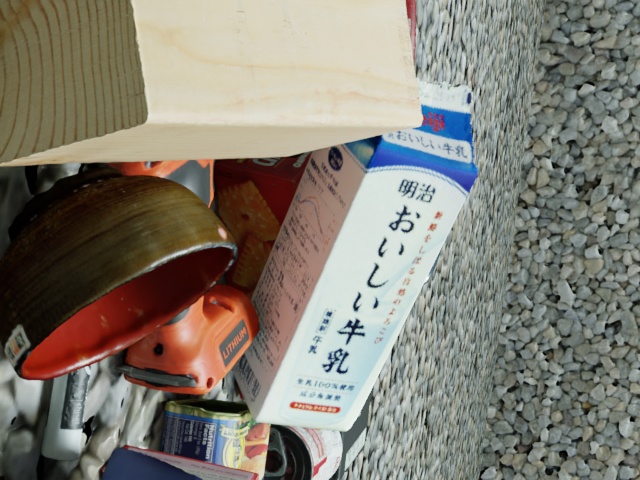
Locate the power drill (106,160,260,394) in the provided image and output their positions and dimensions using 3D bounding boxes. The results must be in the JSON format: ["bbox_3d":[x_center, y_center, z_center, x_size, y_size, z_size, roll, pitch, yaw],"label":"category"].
[{"bbox_3d":[-0.070,-0.020,0.622,0.184,0.057,0.188,-46,139,-61],"label":"power drill"}]

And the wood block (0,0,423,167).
[{"bbox_3d":[-0.046,-0.086,0.480,0.205,0.091,0.090,-8,90,-56],"label":"wood block"}]

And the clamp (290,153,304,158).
[{"bbox_3d":[-0.003,-0.149,0.652,0.120,0.039,0.171,-65,160,-58],"label":"clamp"}]

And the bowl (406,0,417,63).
[{"bbox_3d":[0.041,-0.158,0.935,0.162,0.055,0.162,8,90,-74],"label":"bowl"}]

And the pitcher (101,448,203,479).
[{"bbox_3d":[-0.093,0.225,0.479,0.149,0.145,0.242,49,60,-42],"label":"pitcher"}]

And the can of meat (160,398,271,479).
[{"bbox_3d":[-0.071,0.150,0.706,0.102,0.057,0.084,23,74,-74],"label":"can of meat"}]

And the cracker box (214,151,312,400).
[{"bbox_3d":[-0.005,0.001,0.804,0.164,0.072,0.214,-49,146,-46],"label":"cracker box"}]

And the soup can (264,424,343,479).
[{"bbox_3d":[-0.025,0.173,0.854,0.102,0.068,0.068,6,92,-75],"label":"soup can"}]

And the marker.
[{"bbox_3d":[-0.122,0.049,0.538,0.020,0.020,0.121,11,88,-74],"label":"marker"}]

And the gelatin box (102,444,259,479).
[{"bbox_3d":[-0.080,0.164,0.619,0.030,0.089,0.073,-52,146,-60],"label":"gelatin box"}]
